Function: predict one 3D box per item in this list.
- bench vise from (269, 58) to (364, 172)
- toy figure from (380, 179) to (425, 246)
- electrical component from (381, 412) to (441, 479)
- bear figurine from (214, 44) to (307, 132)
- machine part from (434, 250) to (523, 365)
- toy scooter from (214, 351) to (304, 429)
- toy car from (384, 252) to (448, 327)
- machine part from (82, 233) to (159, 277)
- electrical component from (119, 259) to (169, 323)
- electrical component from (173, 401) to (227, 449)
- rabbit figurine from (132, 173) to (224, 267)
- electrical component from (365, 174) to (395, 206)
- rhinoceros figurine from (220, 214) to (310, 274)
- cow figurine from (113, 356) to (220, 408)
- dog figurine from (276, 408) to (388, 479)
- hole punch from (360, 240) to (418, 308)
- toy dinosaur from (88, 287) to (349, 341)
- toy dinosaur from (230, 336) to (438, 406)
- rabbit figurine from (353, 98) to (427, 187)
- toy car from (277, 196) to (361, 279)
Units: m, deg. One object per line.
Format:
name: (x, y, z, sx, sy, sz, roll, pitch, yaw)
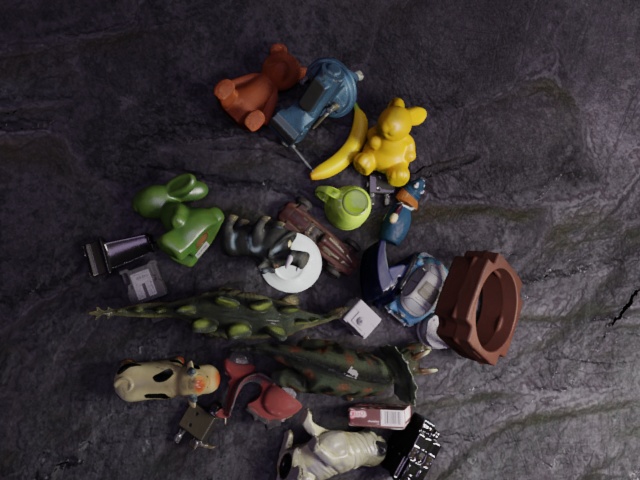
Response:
bench vise: (0.009, -0.283, 1.097, 0.129, 0.223, 0.240, 38, 47, 10)
toy figure: (0.177, -0.065, 1.150, 0.058, 0.064, 0.154, 25, 83, 1)
electrical component: (0.185, 0.422, 1.092, 0.058, 0.115, 0.134, 32, 80, -11)
bear figurine: (-0.109, -0.312, 1.086, 0.196, 0.132, 0.120, -43, 99, -4)
machine part: (0.327, 0.137, 1.102, 0.200, 0.087, 0.201, 40, 68, -39)
toy scooter: (-0.129, 0.309, 1.054, 0.184, 0.075, 0.135, 36, 65, -5)
toy car: (0.213, 0.103, 1.126, 0.109, 0.103, 0.161, 43, 78, -4)
machine part: (-0.390, 0.022, 1.052, 0.139, 0.039, 0.084, -14, 74, -10)
electrical component: (-0.339, 0.104, 1.055, 0.075, 0.048, 0.119, -17, 88, -10)
electrical component: (-0.232, 0.363, 1.060, 0.078, 0.045, 0.102, 21, 79, 20)
rabbit figurine: (-0.284, -0.056, 1.043, 0.170, 0.121, 0.159, 36, 87, 9)
electrical component: (0.130, -0.120, 1.166, 0.063, 0.021, 0.094, 3, 86, -9)
rhinoceros figurine: (-0.111, 0.009, 1.055, 0.191, 0.073, 0.112, 11, 83, 19)
cow figurine: (-0.287, 0.263, 1.012, 0.195, 0.127, 0.085, -1, 89, -8)
dog figurine: (0.026, 0.444, 1.079, 0.190, 0.121, 0.172, 27, 116, -24)
hole punch: (0.126, 0.069, 1.101, 0.092, 0.142, 0.116, 31, 68, -9)
toy dinosaur: (-0.170, 0.138, 1.007, 0.471, 0.198, 0.105, 0, 83, -12)
toy dinosaur: (0.048, 0.245, 1.014, 0.404, 0.192, 0.131, 12, 71, -36)
rabbit figurine: (0.155, -0.212, 1.092, 0.122, 0.173, 0.162, 29, 73, 15)
toy car: (-0.002, -0.003, 1.120, 0.202, 0.053, 0.089, 41, 78, -4)
